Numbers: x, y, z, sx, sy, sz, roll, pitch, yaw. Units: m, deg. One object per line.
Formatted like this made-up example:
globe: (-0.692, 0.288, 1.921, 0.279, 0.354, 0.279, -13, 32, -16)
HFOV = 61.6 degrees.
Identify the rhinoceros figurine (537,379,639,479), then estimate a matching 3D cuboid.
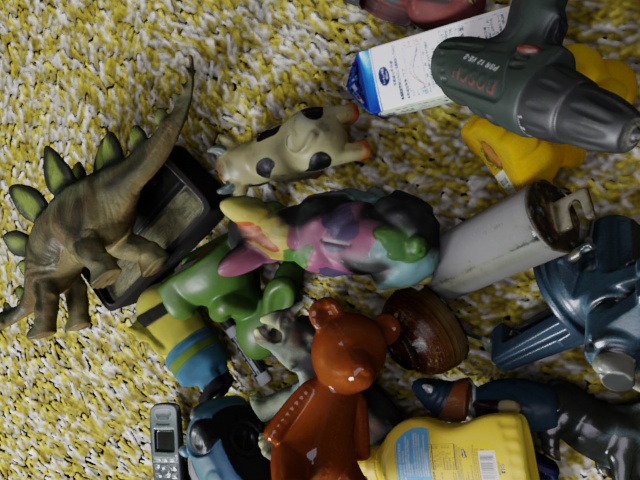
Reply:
rhinoceros figurine: (0.337, 0.218, 0.596, 0.190, 0.073, 0.112, 19, 90, 17)

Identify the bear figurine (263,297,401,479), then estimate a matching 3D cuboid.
bear figurine: (0.024, 0.167, 0.543, 0.120, 0.132, 0.195, 22, 93, -18)

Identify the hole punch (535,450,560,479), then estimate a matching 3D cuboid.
hole punch: (0.206, 0.259, 0.614, 0.142, 0.116, 0.092, 15, 99, 19)

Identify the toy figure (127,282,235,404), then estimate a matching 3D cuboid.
toy figure: (-0.187, 0.138, 0.751, 0.089, 0.082, 0.180, -44, 74, -1)

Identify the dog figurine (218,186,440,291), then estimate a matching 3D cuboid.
dog figurine: (-0.001, -0.002, 0.599, 0.192, 0.219, 0.108, 25, 115, 59)

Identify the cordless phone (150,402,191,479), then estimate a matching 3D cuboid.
cordless phone: (-0.175, 0.320, 0.765, 0.147, 0.088, 0.184, -7, 89, 19)

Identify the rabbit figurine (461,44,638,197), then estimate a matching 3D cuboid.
rabbit figurine: (0.250, -0.136, 0.559, 0.173, 0.162, 0.122, -29, 73, 1)

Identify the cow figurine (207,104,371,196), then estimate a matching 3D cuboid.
cow figurine: (-0.050, -0.102, 0.655, 0.195, 0.127, 0.085, -12, 90, 50)

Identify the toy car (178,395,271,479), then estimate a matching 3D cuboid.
toy car: (-0.117, 0.292, 0.698, 0.103, 0.109, 0.162, -50, 62, 30)

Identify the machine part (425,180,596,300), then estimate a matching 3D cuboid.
machine part: (0.183, 0.006, 0.576, 0.079, 0.079, 0.243, 58, 144, 5)

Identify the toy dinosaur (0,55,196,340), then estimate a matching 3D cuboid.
toy dinosaur: (-0.293, -0.026, 0.684, 0.471, 0.105, 0.198, -37, 79, 15)

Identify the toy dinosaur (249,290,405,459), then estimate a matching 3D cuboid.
toy dinosaur: (0.045, 0.245, 0.669, 0.192, 0.131, 0.404, -35, 96, 1)

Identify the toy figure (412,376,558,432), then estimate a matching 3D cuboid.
toy figure: (0.178, 0.179, 0.593, 0.155, 0.064, 0.058, -3, 55, 22)

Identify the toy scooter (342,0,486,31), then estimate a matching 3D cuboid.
toy scooter: (0.090, -0.284, 0.591, 0.184, 0.135, 0.075, 16, 99, 15)

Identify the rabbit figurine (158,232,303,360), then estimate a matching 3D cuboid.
rabbit figurine: (-0.095, 0.074, 0.713, 0.159, 0.121, 0.170, -29, 106, 16)

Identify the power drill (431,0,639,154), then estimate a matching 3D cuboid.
power drill: (0.206, -0.188, 0.456, 0.232, 0.086, 0.207, 36, 112, 56)

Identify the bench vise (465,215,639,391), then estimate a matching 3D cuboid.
bench vise: (0.259, 0.083, 0.555, 0.129, 0.224, 0.240, 31, 136, -15)

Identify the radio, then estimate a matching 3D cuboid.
radio: (-0.245, -0.020, 0.757, 0.229, 0.073, 0.131, -43, 81, 17)
